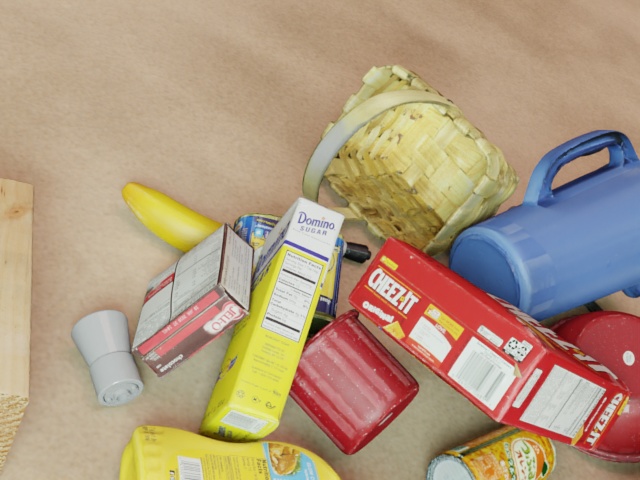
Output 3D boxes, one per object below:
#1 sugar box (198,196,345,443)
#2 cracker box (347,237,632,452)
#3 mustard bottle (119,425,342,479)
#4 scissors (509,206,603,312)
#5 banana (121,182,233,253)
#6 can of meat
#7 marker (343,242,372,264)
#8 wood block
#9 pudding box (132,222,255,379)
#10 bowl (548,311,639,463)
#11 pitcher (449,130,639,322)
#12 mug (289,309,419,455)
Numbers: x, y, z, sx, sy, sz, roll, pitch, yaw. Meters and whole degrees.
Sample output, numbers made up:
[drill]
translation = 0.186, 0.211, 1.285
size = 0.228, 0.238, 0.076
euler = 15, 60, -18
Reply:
[sugar box]
translation = -0.037, 0.063, 0.809
size = 0.048, 0.093, 0.176
euler = 21, 62, -12
[cracker box]
translation = 0.144, 0.088, 0.871
size = 0.164, 0.072, 0.213
euler = 37, 7, 36
[mustard bottle]
translation = -0.041, 0.185, 0.744
size = 0.191, 0.058, 0.096
euler = 11, 42, -23
[scissors]
translation = 0.245, 0.036, 1.150
size = 0.096, 0.016, 0.202
euler = -1, 45, -32
[banana]
translation = -0.083, -0.004, 0.963
size = 0.197, 0.037, 0.069
euler = 12, 40, -21
[can of meat]
translation = -0.031, 0.030, 0.913
size = 0.102, 0.058, 0.084
euler = 15, 67, -18
[marker]
translation = -0.007, 0.001, 1.023
size = 0.121, 0.020, 0.020
euler = 14, 38, -19
[wood block]
translation = -0.253, 0.051, 0.739
size = 0.090, 0.091, 0.206
euler = 11, 40, -23
[pudding box]
translation = -0.096, 0.045, 0.829
size = 0.039, 0.090, 0.113
euler = 48, 16, -22
[bowl]
translation = 0.275, 0.121, 0.985
size = 0.162, 0.055, 0.162
euler = 2, 53, -3
[pitcher]
translation = 0.247, -0.003, 1.076
size = 0.242, 0.145, 0.149
euler = -19, 63, -34
[mug]
translation = 0.027, 0.117, 0.859
size = 0.081, 0.093, 0.117
euler = 46, 3, 14
